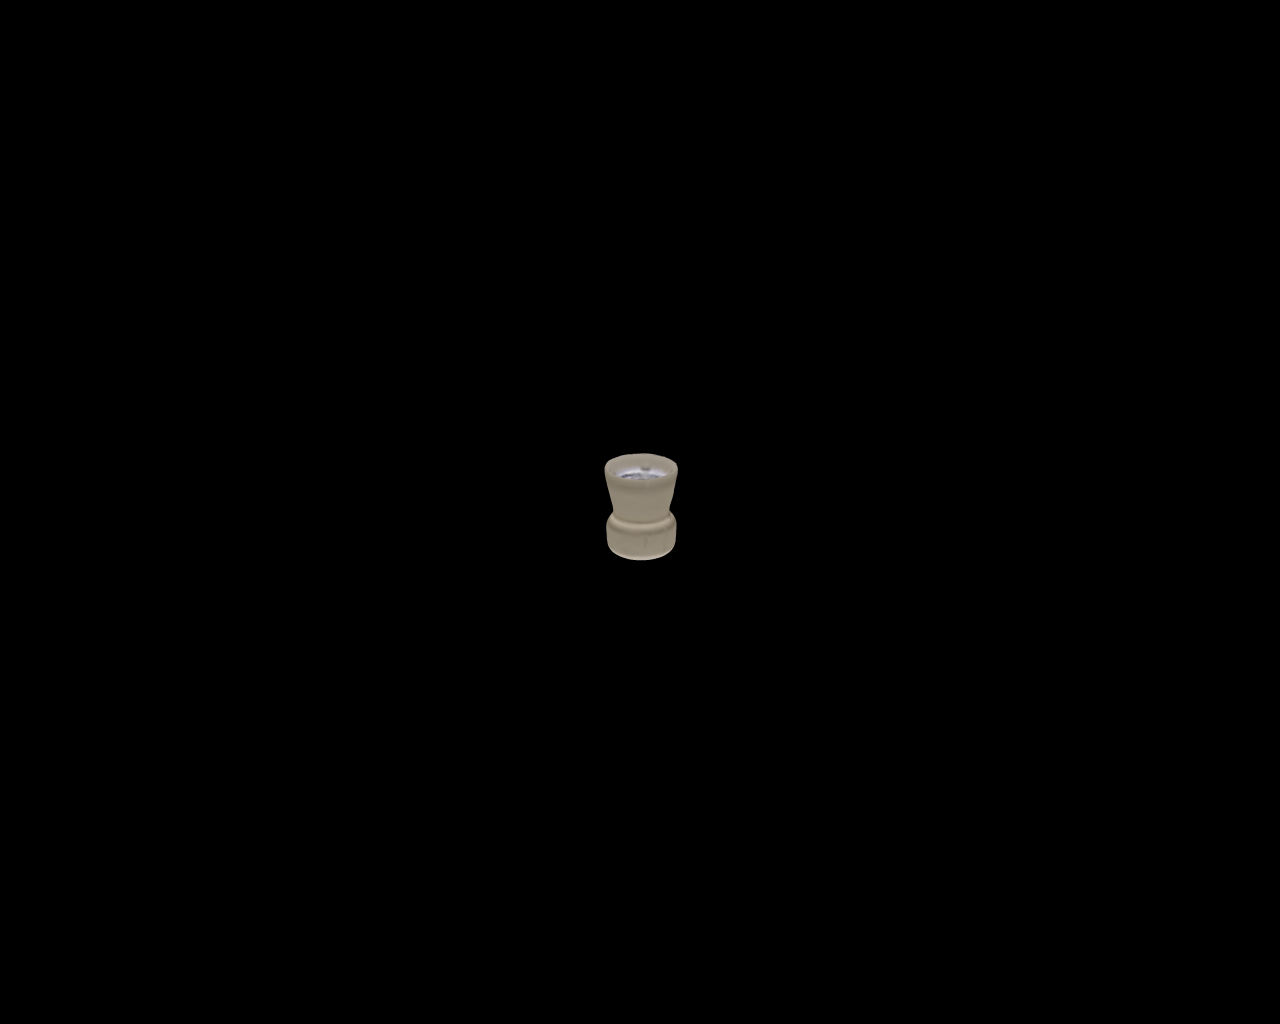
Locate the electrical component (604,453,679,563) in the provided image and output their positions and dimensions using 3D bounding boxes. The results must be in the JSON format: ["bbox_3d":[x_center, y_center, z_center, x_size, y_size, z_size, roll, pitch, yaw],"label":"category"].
[{"bbox_3d":[0.001,-0.003,0.650,0.045,0.055,0.045,0,24,0],"label":"electrical component"}]
